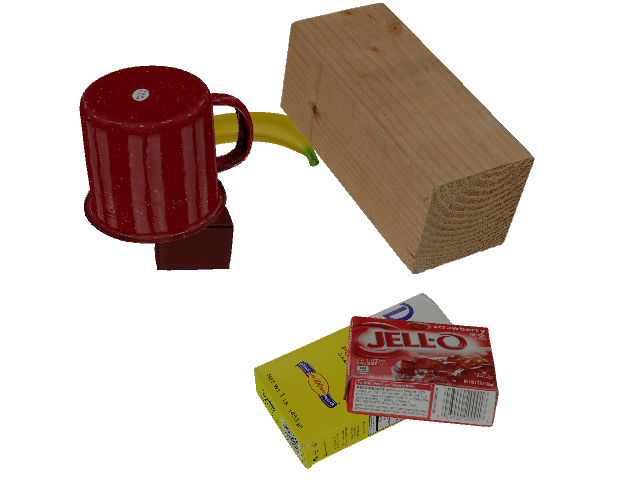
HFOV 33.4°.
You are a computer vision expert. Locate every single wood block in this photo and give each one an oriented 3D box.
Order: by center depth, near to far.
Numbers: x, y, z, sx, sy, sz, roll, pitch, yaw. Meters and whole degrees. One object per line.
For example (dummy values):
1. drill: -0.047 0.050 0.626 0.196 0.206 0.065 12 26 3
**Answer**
1. wood block: 0.059 -0.084 0.824 0.090 0.091 0.206 -17 51 -25

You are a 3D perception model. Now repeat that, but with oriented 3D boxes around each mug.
1. mug: -0.096 -0.061 0.680 0.117 0.081 0.093 -16 40 -21

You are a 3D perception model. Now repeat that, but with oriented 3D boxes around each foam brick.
1. foam brick: -0.134 -0.003 1.120 0.078 0.051 0.053 -1 25 -11

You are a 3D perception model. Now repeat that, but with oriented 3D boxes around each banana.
1. banana: -0.090 -0.132 1.317 0.198 0.037 0.069 6 40 15

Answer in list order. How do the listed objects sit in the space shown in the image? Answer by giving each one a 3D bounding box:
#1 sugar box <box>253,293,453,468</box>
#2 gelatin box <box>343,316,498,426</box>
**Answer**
1. sugar box: 0.041 0.118 0.929 0.176 0.048 0.093 -25 51 -16
2. gelatin box: 0.060 0.077 0.650 0.089 0.030 0.073 6 25 1
